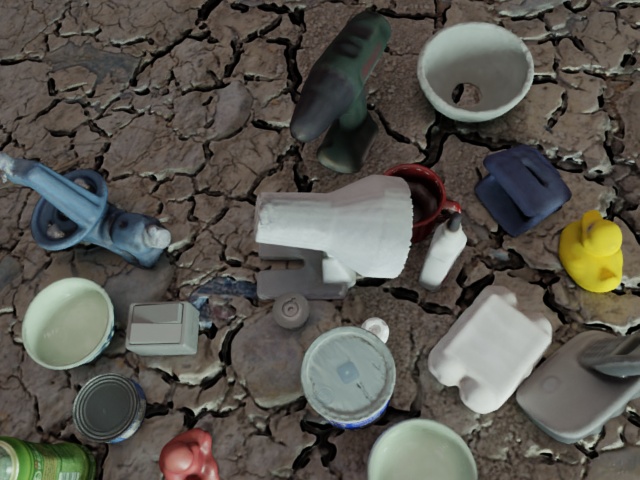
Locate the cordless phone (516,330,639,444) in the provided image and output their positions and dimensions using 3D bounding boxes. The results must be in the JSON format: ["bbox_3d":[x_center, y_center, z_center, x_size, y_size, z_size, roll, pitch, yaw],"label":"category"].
[{"bbox_3d":[0.306,0.153,0.631,0.148,0.185,0.094,-40,70,-11],"label":"cordless phone"}]

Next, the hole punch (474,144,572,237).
[{"bbox_3d":[0.277,-0.078,0.777,0.101,0.091,0.108,-31,69,-7],"label":"hole punch"}]

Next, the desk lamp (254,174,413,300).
[{"bbox_3d":[0.006,0.003,0.702,0.203,0.214,0.118,-2,68,4],"label":"desk lamp"}]

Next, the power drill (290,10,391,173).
[{"bbox_3d":[0.031,-0.182,0.776,0.075,0.208,0.230,20,71,13],"label":"power drill"}]

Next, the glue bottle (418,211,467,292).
[{"bbox_3d":[0.157,0.007,0.709,0.037,0.173,0.078,28,73,15],"label":"glue bottle"}]

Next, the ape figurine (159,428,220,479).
[{"bbox_3d":[-0.159,0.261,0.678,0.076,0.092,0.078,18,71,12],"label":"ape figurine"}]

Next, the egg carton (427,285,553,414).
[{"bbox_3d":[0.212,0.134,0.710,0.107,0.069,0.150,39,76,18],"label":"egg carton"}]

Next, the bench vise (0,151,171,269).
[{"bbox_3d":[-0.300,-0.049,0.745,0.207,0.220,0.121,-1,68,5],"label":"bench vise"}]

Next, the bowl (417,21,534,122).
[{"bbox_3d":[0.225,-0.237,0.854,0.167,0.075,0.167,-2,68,4],"label":"bowl"}]

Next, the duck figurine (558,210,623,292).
[{"bbox_3d":[0.359,0.011,0.737,0.077,0.086,0.104,-12,68,0],"label":"duck figurine"}]
